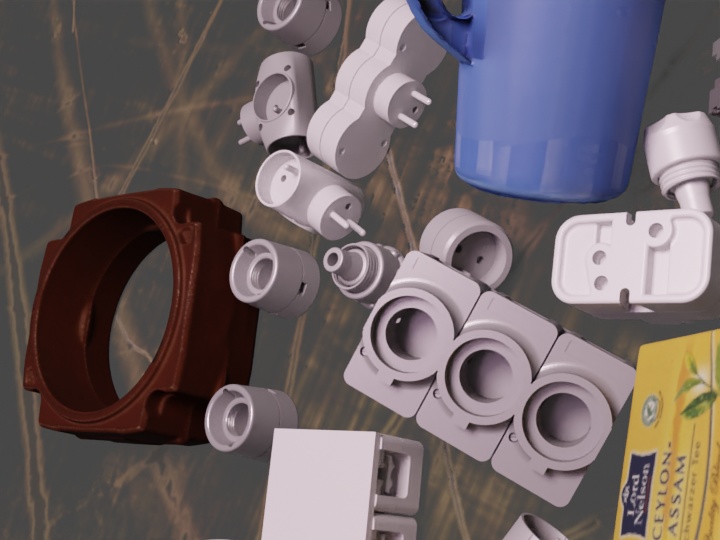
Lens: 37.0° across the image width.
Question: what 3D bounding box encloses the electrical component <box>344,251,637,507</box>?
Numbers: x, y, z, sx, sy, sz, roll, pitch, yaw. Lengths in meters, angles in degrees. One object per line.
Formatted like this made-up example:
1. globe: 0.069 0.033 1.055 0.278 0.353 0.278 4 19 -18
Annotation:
1. electrical component: 0.078 0.062 0.640 0.150 0.062 0.089 29 95 14

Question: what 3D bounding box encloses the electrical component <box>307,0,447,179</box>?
1. electrical component: 0.023 -0.128 0.792 0.074 0.052 0.138 38 101 40

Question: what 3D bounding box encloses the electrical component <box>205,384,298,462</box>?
1. electrical component: -0.082 0.113 0.803 0.055 0.047 0.055 -13 68 35

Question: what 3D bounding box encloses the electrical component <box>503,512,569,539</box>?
1. electrical component: 0.091 0.190 0.641 0.043 0.043 0.081 42 103 39

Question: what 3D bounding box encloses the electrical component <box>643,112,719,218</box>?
1. electrical component: 0.194 -0.059 0.638 0.043 0.043 0.062 -21 65 32

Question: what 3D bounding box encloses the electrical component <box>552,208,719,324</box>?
1. electrical component: 0.169 0.000 0.629 0.095 0.059 0.053 -2 75 39

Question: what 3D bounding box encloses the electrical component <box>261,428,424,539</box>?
1. electrical component: -0.013 0.185 0.714 0.089 0.062 0.150 -5 73 38

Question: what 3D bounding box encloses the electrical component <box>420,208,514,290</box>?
1. electrical component: 0.044 0.021 0.729 0.138 0.052 0.074 -62 25 6

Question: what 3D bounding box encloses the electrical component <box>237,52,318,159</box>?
1. electrical component: -0.070 -0.125 0.872 0.079 0.044 0.077 -21 63 33

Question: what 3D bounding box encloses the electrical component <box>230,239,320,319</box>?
1. electrical component: -0.066 0.006 0.825 0.055 0.047 0.055 -13 68 35

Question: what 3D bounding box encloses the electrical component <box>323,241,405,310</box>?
1. electrical component: 0.000 0.000 0.763 0.048 0.062 0.048 -13 68 36

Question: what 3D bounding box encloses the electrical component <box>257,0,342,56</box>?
1. electrical component: -0.051 -0.210 0.882 0.055 0.047 0.055 -13 68 35

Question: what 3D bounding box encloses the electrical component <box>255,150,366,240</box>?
1. electrical component: -0.026 -0.047 0.789 0.079 0.077 0.044 40 102 39
